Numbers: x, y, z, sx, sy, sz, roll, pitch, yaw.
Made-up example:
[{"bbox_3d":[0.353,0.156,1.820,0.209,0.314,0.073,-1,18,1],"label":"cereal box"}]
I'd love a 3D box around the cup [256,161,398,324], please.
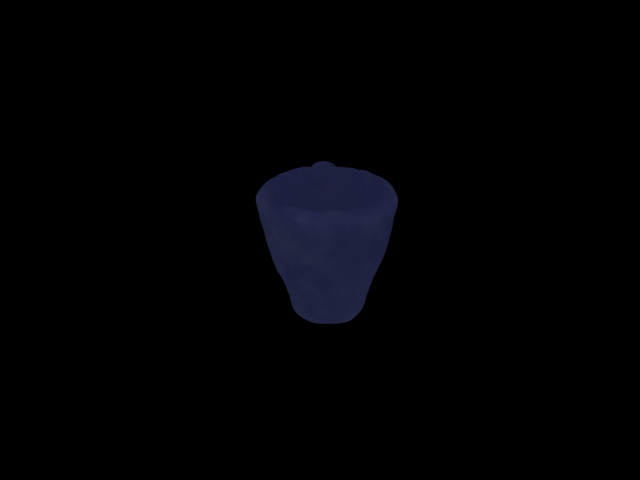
[{"bbox_3d":[0.004,0.001,0.400,0.091,0.095,0.117,-2,27,-3],"label":"cup"}]
